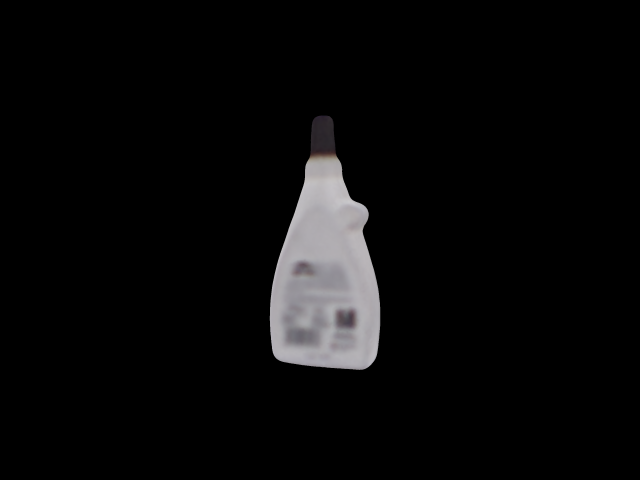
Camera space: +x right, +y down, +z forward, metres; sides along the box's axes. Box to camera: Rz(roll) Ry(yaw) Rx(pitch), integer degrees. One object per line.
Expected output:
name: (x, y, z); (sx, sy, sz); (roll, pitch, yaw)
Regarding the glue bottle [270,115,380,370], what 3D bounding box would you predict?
glue bottle: (0.004, 0.001, 0.400); (0.078, 0.173, 0.037); (3, 10, 15)
